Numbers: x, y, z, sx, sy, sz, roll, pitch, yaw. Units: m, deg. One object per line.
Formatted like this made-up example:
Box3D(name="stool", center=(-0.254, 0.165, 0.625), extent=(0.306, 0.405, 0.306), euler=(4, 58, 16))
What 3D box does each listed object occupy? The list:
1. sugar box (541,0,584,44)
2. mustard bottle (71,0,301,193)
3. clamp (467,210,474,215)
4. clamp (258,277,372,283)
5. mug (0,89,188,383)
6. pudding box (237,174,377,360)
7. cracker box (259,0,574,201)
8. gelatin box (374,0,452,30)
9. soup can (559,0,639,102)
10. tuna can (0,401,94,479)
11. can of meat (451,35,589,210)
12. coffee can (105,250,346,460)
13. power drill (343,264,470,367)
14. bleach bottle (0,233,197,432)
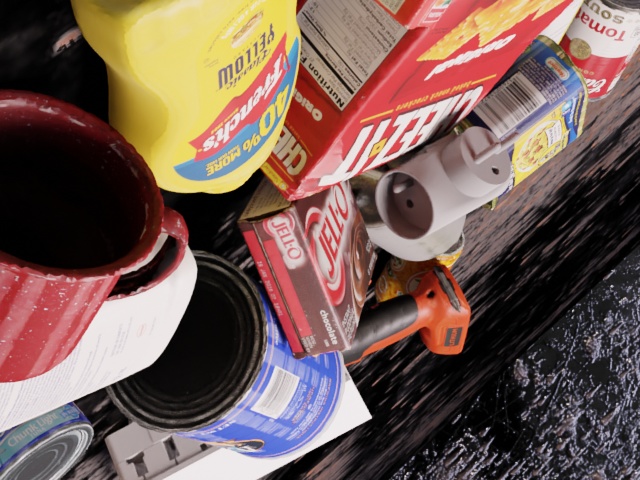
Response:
Box3D(name="sugar box", center=(0.130, -0.145, 0.721), extent=(0.093, 0.048, 0.176), euler=(-32, 162, -31))
Box3D(name="mustard bottle", center=(-0.049, -0.072, 0.455), extent=(0.096, 0.058, 0.192), euler=(-47, 165, -20))
Box3D(name="clamp", center=(0.134, -0.075, 0.901), extent=(0.172, 0.039, 0.120), euler=(-53, 163, 25))
Box3D(name="clamp", center=(-0.025, 0.033, 0.789), extent=(0.165, 0.036, 0.209), euler=(-47, 159, 12))
Box3D(name="mug", center=(-0.110, 0.003, 0.424), extent=(0.117, 0.093, 0.082), euler=(3, 140, -35))
Box3D(name="pudding box", center=(-0.004, 0.001, 0.610), extent=(0.039, 0.090, 0.113), euler=(-14, -157, 16))
Box3D(name="cracker box", center=(0.067, -0.123, 0.540), extent=(0.163, 0.072, 0.214), euler=(-24, 161, -48))
Box3D(name="gelatin box", center=(0.029, -0.140, 0.426), extent=(0.073, 0.089, 0.030), euler=(-54, 163, 27))
Box3D(name="soup can", center=(0.219, -0.167, 0.835), extent=(0.068, 0.068, 0.102), euler=(-35, 160, -29))
Box3D(name="tuna can", center=(-0.183, 0.131, 0.659), extent=(0.086, 0.034, 0.086), euler=(-40, 162, -16))
Box3D(name="can of meat", center=(0.128, -0.077, 0.707), extent=(0.084, 0.057, 0.102), euler=(-37, 160, -5))
Box3D(name="coffee can", center=(-0.054, 0.074, 0.643), extent=(0.103, 0.103, 0.140), euler=(-45, 155, 2))
Box3D(name="power drill", center=(0.040, 0.102, 0.973), extent=(0.187, 0.057, 0.184), euler=(-21, 153, -12))
Box3D(name="bleach bottle", center=(-0.174, 0.059, 0.468), extent=(0.250, 0.068, 0.103), euler=(-24, 153, -44))
